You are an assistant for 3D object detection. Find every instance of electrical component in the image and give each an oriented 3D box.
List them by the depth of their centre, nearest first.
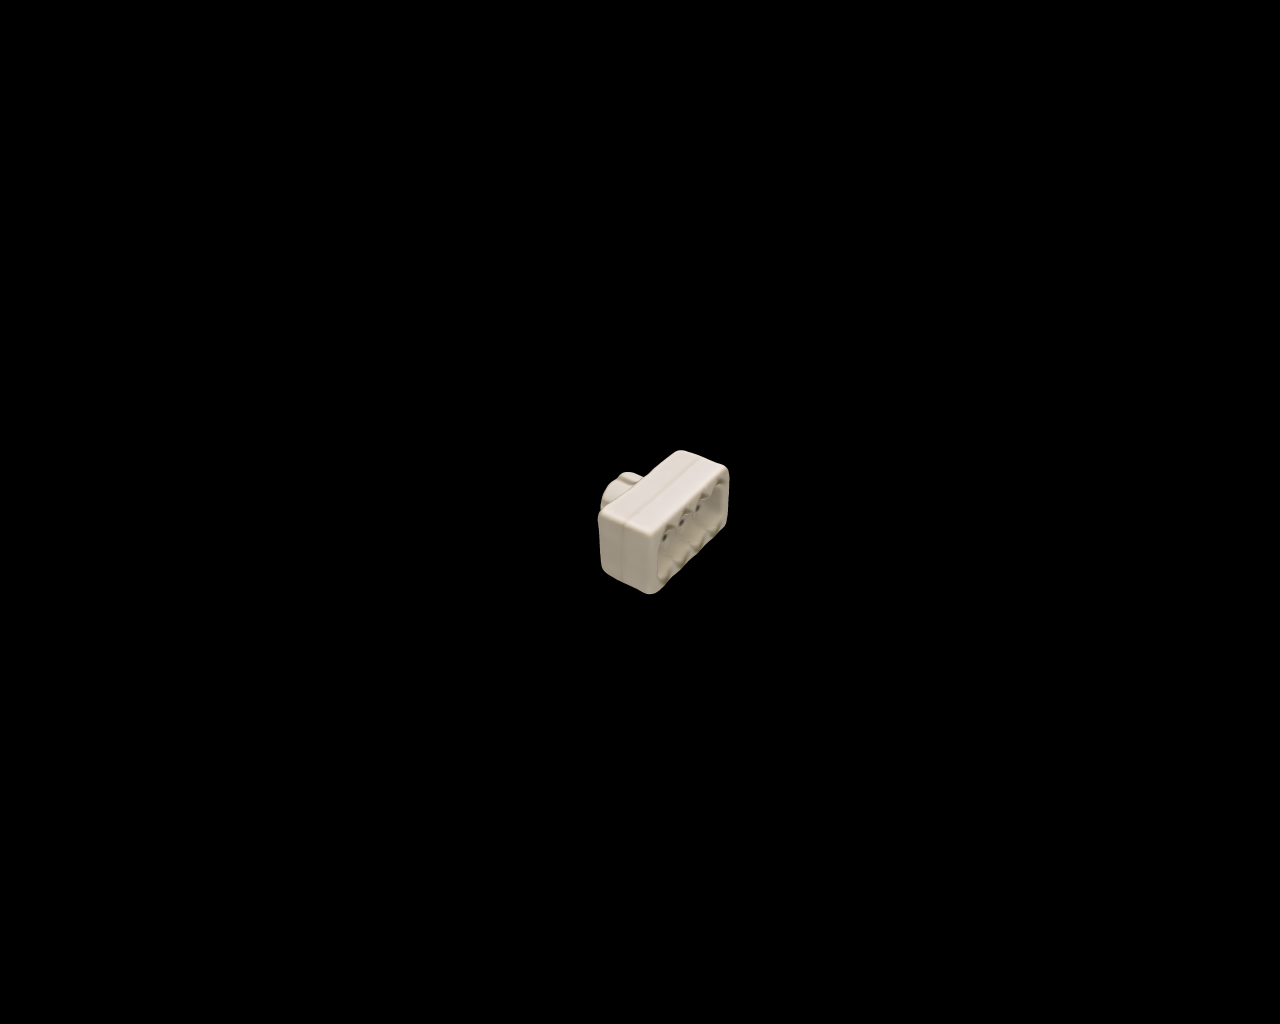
[{"bbox_3d":[0.001,-0.003,0.650,0.076,0.047,0.083,25,45,28],"label":"electrical component"}]
